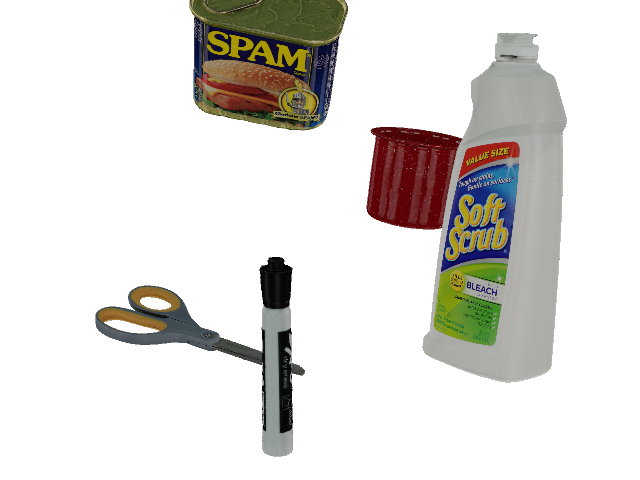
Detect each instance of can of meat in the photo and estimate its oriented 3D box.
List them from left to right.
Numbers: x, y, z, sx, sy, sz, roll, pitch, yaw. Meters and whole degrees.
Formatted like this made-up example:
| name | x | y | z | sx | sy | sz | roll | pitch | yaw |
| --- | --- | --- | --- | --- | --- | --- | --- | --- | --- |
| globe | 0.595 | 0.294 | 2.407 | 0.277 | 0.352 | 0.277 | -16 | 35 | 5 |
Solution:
| name | x | y | z | sx | sy | sz | roll | pitch | yaw |
| --- | --- | --- | --- | --- | --- | --- | --- | --- | --- |
| can of meat | -0.038 | -0.127 | 0.729 | 0.102 | 0.057 | 0.084 | 12 | -42 | 4 |

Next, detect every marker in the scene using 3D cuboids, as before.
| name | x | y | z | sx | sy | sz | roll | pitch | yaw |
| --- | --- | --- | --- | --- | --- | --- | --- | --- | --- |
| marker | -0.026 | 0.069 | 0.629 | 0.020 | 0.121 | 0.020 | 0 | 15 | 0 |

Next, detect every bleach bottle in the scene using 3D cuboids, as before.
| name | x | y | z | sx | sy | sz | roll | pitch | yaw |
| --- | --- | --- | --- | --- | --- | --- | --- | --- | --- |
| bleach bottle | 0.133 | -0.027 | 0.798 | 0.067 | 0.251 | 0.103 | -8 | 16 | -38 |

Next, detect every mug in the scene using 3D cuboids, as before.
| name | x | y | z | sx | sy | sz | roll | pitch | yaw |
| --- | --- | --- | --- | --- | --- | --- | --- | --- | --- |
| mug | 0.100 | -0.057 | 1.004 | 0.117 | 0.081 | 0.093 | 11 | 14 | 13 |

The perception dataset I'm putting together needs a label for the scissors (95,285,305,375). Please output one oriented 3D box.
| name | x | y | z | sx | sy | sz | roll | pitch | yaw |
| --- | --- | --- | --- | --- | --- | --- | --- | --- | --- |
| scissors | -0.109 | 0.082 | 1.003 | 0.202 | 0.016 | 0.096 | 9 | 30 | 2 |
